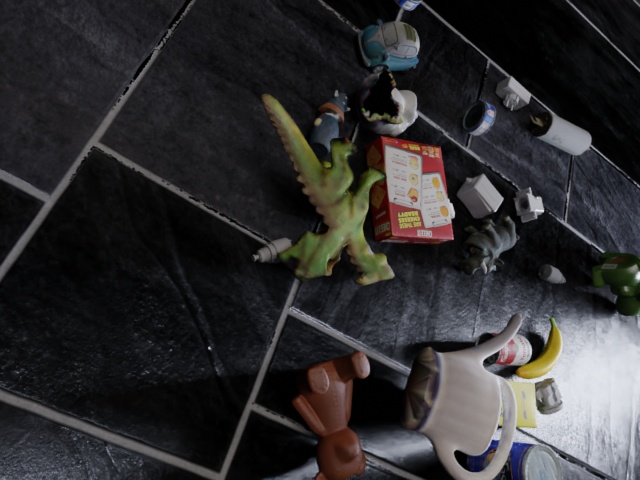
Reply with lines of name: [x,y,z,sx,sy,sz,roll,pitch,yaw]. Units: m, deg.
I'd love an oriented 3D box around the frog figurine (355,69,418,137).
frog figurine: [0.148,-0.295,1.132,0.138,0.121,0.160,57,20,6]

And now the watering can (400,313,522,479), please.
watering can: [0.277,0.269,0.980,0.224,0.102,0.354,24,63,-7]

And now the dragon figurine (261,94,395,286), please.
dragon figurine: [0.003,-0.046,0.916,0.405,0.121,0.247,34,64,-33]
